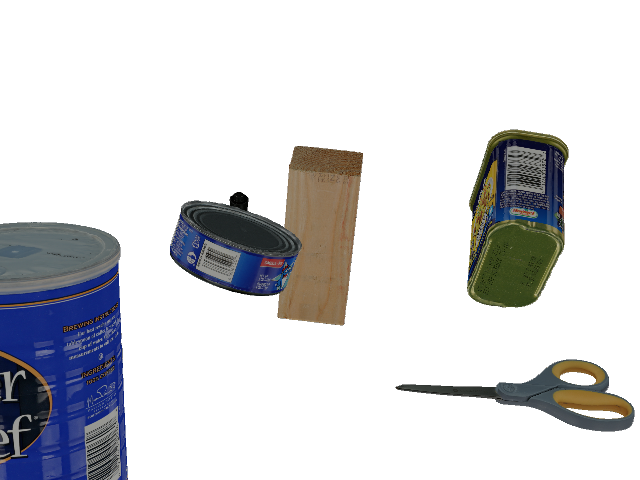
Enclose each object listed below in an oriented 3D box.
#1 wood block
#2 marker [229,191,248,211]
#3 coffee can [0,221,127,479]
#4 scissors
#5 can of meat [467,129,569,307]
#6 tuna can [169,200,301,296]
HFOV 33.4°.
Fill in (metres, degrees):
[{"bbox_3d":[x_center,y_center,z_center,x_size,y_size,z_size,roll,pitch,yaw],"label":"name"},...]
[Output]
[{"bbox_3d":[-0.001,-0.007,1.368,0.090,0.206,0.090,6,25,1],"label":"wood block"},{"bbox_3d":[-0.083,0.000,1.093,0.020,0.121,0.020,2,40,-2],"label":"marker"},{"bbox_3d":[-0.152,0.071,0.547,0.103,0.140,0.103,0,16,0],"label":"coffee can"},{"bbox_3d":[0.171,0.123,0.929,0.202,0.016,0.096,11,29,7],"label":"scissors"},{"bbox_3d":[0.138,-0.013,0.753,0.057,0.084,0.102,10,-37,1],"label":"can of meat"},{"bbox_3d":[-0.058,0.005,0.726,0.086,0.034,0.086,18,15,-6],"label":"tuna can"}]
